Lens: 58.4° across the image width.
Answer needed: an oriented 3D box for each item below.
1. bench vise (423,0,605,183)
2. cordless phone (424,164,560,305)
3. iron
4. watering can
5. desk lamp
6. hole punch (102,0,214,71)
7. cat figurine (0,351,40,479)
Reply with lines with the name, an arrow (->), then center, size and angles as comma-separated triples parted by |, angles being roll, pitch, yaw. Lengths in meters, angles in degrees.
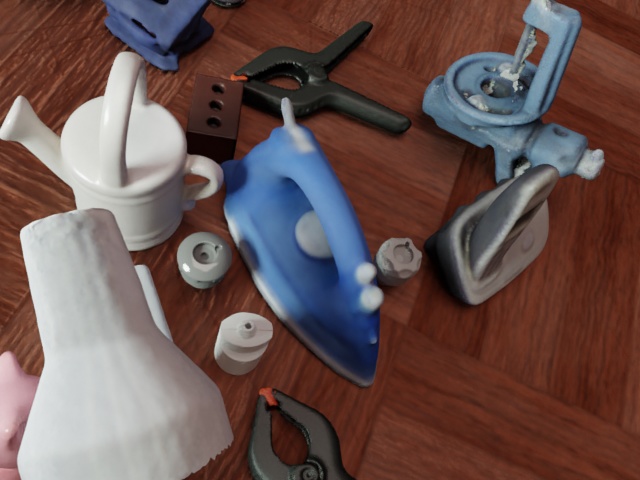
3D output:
bench vise -> 0.236, -0.162, 0.624 | 0.207, 0.121, 0.219 | 25, -29, -2
cordless phone -> 0.197, -0.024, 0.566 | 0.148, 0.094, 0.185 | -35, -13, -27
iron -> 0.005, 0.002, 0.525 | 0.119, 0.258, 0.141 | -21, -18, -23
watering can -> -0.172, -0.074, 0.484 | 0.173, 0.101, 0.194 | -9, -23, -19
desk lamp -> -0.149, 0.083, 0.401 | 0.118, 0.203, 0.213 | -17, -20, -22
hole punch -> -0.176, -0.263, 0.634 | 0.108, 0.101, 0.091 | 37, -29, 5
cat figurine -> -0.221, 0.151, 0.403 | 0.067, 0.128, 0.117 | 17, -29, -6
